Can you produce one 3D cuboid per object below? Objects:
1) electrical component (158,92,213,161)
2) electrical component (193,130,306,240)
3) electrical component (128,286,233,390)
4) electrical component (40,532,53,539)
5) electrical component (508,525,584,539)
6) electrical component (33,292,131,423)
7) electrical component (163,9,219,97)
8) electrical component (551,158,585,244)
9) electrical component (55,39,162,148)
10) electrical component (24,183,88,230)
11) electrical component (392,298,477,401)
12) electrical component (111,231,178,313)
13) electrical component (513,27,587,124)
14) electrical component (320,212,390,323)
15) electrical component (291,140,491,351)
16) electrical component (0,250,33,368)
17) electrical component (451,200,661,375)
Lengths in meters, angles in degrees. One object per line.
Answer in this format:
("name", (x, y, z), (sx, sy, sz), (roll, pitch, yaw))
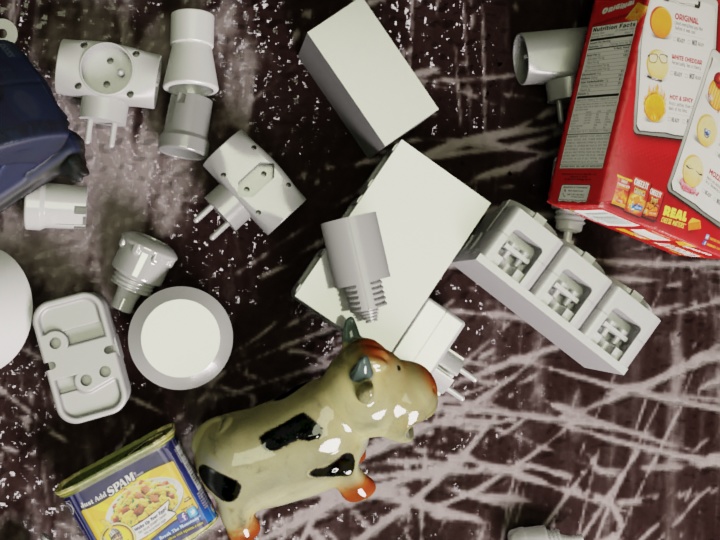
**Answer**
("electrical component", (-0.139, -0.115, 0.863), (0.040, 0.040, 0.046), (9, 82, -8))
("electrical component", (-0.098, -0.058, 0.865), (0.079, 0.043, 0.077), (-43, 95, -7))
("electrical component", (-0.142, 0.053, 0.852), (0.080, 0.051, 0.080), (0, 89, -8))
("electrical component", (-0.268, 0.238, 0.835), (0.040, 0.040, 0.078), (40, 84, -6))
("electrical component", (0.155, 0.229, 0.896), (0.061, 0.035, 0.035), (-8, 90, 3))
("electrical component", (-0.215, 0.067, 0.837), (0.054, 0.059, 0.095), (-15, 91, -8))
("electrical component", (-0.135, -0.176, 0.864), (0.044, 0.044, 0.065), (1, 84, -8))
("electrical component", (0.180, -0.061, 0.907), (0.040, 0.040, 0.078), (9, 88, -8))
("electrical component", (-0.201, -0.137, 0.851), (0.077, 0.044, 0.079), (8, 88, -8))
("electrical component", (-0.239, -0.050, 0.847), (0.046, 0.040, 0.040), (3, 88, -13))
("electrical component", (0.060, 0.078, 0.882), (0.076, 0.047, 0.083), (35, 84, -3))
("electrical component", (-0.177, 0.003, 0.852), (0.048, 0.048, 0.062), (25, 92, -7))
("electrical component", (0.174, -0.163, 0.907), (0.077, 0.043, 0.079), (-7, 90, -8))
("electrical component", (0.000, 0.000, 0.814), (0.043, 0.043, 0.081), (-13, 91, -8))
("electrical component", (0.022, -0.016, 0.872), (0.089, 0.062, 0.150), (35, 84, -6))
("electrical component", (-0.305, 0.033, 0.815), (0.099, 0.064, 0.099), (5, 100, 31))
("electrical component", (0.159, 0.013, 0.877), (0.150, 0.089, 0.061), (38, 84, -6))
